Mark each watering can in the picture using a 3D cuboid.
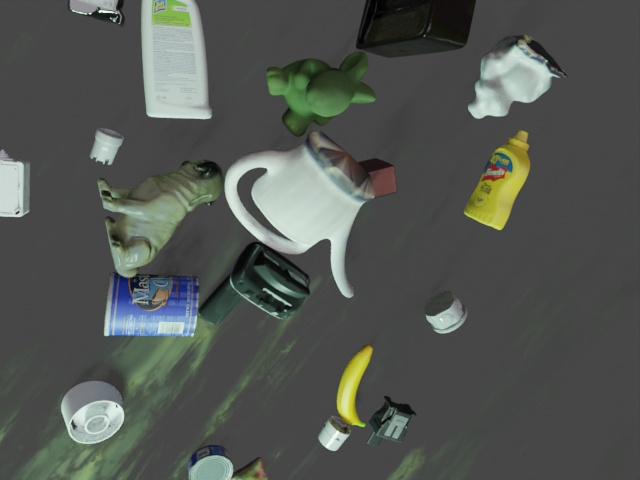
[{"bbox_3d":[0.003,-0.045,0.894,0.222,0.106,0.344,-39,118,22],"label":"watering can"}]

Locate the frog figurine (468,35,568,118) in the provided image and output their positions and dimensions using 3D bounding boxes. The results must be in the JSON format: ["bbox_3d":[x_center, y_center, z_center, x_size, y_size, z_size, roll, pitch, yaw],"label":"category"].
[{"bbox_3d":[0.351,-0.296,0.965,0.137,0.125,0.156,15,139,-30],"label":"frog figurine"}]

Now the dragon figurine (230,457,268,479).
[{"bbox_3d":[-0.196,0.646,1.074,0.242,0.123,0.409,28,95,-6],"label":"dragon figurine"}]
